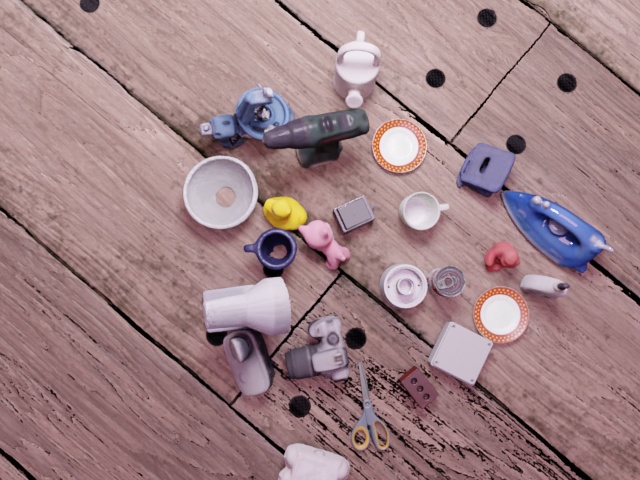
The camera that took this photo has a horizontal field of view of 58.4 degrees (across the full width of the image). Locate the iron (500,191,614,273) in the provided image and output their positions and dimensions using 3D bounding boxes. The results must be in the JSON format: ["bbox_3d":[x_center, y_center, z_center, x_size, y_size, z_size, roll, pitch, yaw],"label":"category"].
[{"bbox_3d":[0.531,-0.039,1.286,0.258,0.141,0.119,37,85,2],"label":"iron"}]

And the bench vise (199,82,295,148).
[{"bbox_3d":[-0.156,-0.261,1.247,0.207,0.219,0.121,-33,86,-4],"label":"bench vise"}]

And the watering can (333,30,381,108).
[{"bbox_3d":[0.085,-0.383,1.277,0.101,0.194,0.173,-16,85,-2],"label":"watering can"}]

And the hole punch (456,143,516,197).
[{"bbox_3d":[0.380,-0.162,1.318,0.101,0.091,0.109,27,85,1],"label":"hole punch"}]

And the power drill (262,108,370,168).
[{"bbox_3d":[-0.009,-0.220,1.253,0.229,0.208,0.075,-17,85,-3],"label":"power drill"}]

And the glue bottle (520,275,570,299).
[{"bbox_3d":[0.506,0.103,1.257,0.078,0.173,0.037,22,85,1],"label":"glue bottle"}]

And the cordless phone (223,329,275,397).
[{"bbox_3d":[-0.157,0.265,1.219,0.094,0.185,0.147,-24,86,-3],"label":"cordless phone"}]

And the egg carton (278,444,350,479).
[{"bbox_3d":[-0.013,0.513,1.259,0.150,0.069,0.107,15,85,0],"label":"egg carton"}]

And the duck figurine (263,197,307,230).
[{"bbox_3d":[-0.080,-0.064,1.299,0.104,0.086,0.077,23,85,1],"label":"duck figurine"}]

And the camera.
[{"bbox_3d":[-0.010,0.250,1.267,0.137,0.101,0.143,-12,85,-2],"label":"camera"}]

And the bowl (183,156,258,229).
[{"bbox_3d":[-0.222,-0.103,1.304,0.167,0.074,0.167,0,85,-1],"label":"bowl"}]

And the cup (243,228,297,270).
[{"bbox_3d":[-0.109,0.023,1.286,0.117,0.095,0.092,0,85,-1],"label":"cup"}]

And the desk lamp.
[{"bbox_3d":[-0.160,0.149,1.215,0.203,0.213,0.118,-8,85,-2],"label":"desk lamp"}]

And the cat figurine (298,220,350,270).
[{"bbox_3d":[0.012,0.005,1.280,0.067,0.117,0.128,-44,87,-4],"label":"cat figurine"}]

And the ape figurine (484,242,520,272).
[{"bbox_3d":[0.420,0.040,1.301,0.078,0.092,0.076,22,85,1],"label":"ape figurine"}]
